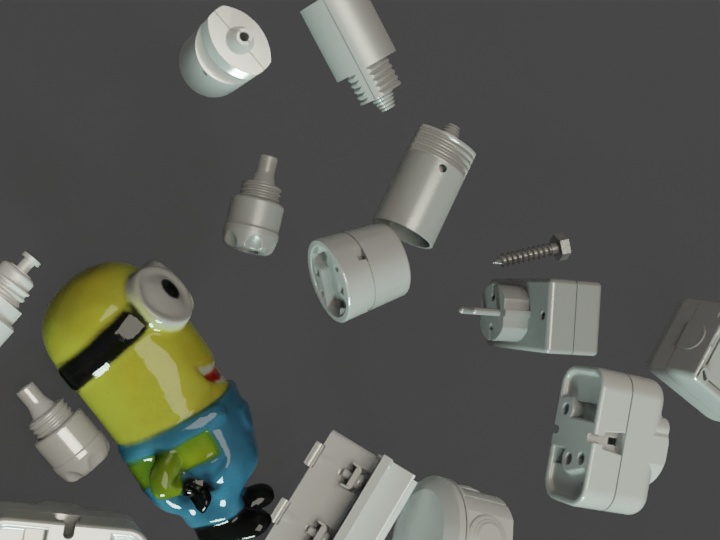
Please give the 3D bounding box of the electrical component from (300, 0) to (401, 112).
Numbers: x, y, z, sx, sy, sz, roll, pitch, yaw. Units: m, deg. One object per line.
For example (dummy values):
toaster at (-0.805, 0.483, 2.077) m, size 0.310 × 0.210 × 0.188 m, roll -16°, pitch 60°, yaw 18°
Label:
electrical component at (0.000, -0.140, 0.692) m, size 0.043 × 0.043 × 0.081 m, roll -32°, pitch 101°, yaw -18°

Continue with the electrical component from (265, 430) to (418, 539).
electrical component at (-0.023, 0.166, 0.667) m, size 0.063 × 0.078 × 0.121 m, roll 30°, pitch 78°, yaw 12°

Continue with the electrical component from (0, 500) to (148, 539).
electrical component at (-0.174, 0.165, 0.617) m, size 0.095 × 0.059 × 0.053 m, roll 11°, pitch 86°, yaw -20°

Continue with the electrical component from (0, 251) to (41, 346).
electrical component at (-0.213, 0.022, 0.613) m, size 0.040 × 0.040 × 0.078 m, roll 43°, pitch 76°, yaw -15°

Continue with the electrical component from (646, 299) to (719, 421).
electrical component at (0.264, 0.071, 0.784) m, size 0.096 × 0.061 × 0.061 m, roll 36°, pitch 78°, yaw -25°

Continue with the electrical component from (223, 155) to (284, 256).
electrical component at (-0.064, -0.042, 0.673) m, size 0.035 × 0.035 × 0.061 m, roll 15°, pitch 82°, yaw -20°

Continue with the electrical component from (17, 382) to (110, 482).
electrical component at (-0.177, 0.092, 0.630) m, size 0.035 × 0.035 × 0.061 m, roll -40°, pitch 101°, yaw -16°

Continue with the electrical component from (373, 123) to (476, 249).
electrical component at (0.045, -0.060, 0.709) m, size 0.043 × 0.043 × 0.081 m, roll 29°, pitch 79°, yaw -18°

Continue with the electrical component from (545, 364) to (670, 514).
electrical component at (0.174, 0.118, 0.750) m, size 0.059 × 0.054 × 0.095 m, roll 13°, pitch 85°, yaw -20°

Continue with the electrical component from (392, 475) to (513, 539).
electrical component at (0.058, 0.176, 0.693) m, size 0.051 × 0.080 × 0.080 m, roll 19°, pitch 83°, yaw -25°

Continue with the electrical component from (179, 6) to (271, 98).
electrical component at (-0.079, -0.131, 0.643) m, size 0.043 × 0.081 × 0.043 m, roll 0°, pitch 89°, yaw -21°

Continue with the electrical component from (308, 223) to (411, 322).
electrical component at (0.000, 0.000, 0.686) m, size 0.047 × 0.055 × 0.055 m, roll -19°, pitch 96°, yaw -23°

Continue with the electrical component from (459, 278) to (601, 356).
electrical component at (0.103, 0.029, 0.708) m, size 0.076 × 0.083 × 0.047 m, roll 5°, pitch 88°, yaw -20°
